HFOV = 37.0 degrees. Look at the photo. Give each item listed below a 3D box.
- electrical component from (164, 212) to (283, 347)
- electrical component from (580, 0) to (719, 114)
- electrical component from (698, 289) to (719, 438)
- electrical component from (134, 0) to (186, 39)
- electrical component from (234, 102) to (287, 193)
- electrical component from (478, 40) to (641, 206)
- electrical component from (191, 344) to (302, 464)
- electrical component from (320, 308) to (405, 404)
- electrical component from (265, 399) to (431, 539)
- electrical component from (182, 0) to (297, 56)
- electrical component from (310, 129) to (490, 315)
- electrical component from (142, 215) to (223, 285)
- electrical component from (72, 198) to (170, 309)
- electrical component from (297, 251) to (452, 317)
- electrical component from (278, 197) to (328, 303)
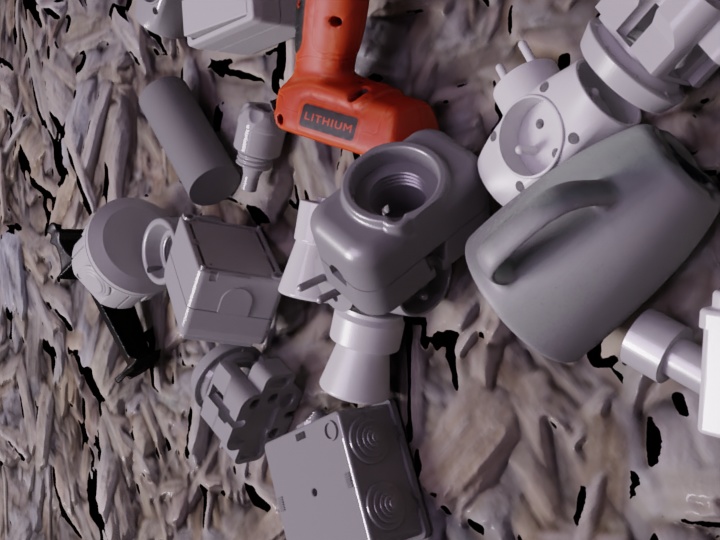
[{"bbox_3d":[-0.098,0.006,0.751,0.096,0.062,0.061,-121,46,-55],"label":"electrical component"},{"bbox_3d":[0.140,-0.110,0.495,0.057,0.058,0.078,-50,56,34],"label":"electrical component"},{"bbox_3d":[0.199,0.037,0.394,0.109,0.109,0.056,9,101,48],"label":"electrical component"},{"bbox_3d":[-0.148,-0.231,0.823,0.079,0.044,0.077,51,127,34],"label":"electrical component"},{"bbox_3d":[-0.072,-0.084,0.751,0.035,0.035,0.061,36,120,42],"label":"electrical component"},{"bbox_3d":[0.094,-0.082,0.556,0.077,0.044,0.079,-44,60,40],"label":"electrical component"},{"bbox_3d":[-0.082,0.087,0.752,0.057,0.058,0.078,43,122,35],"label":"electrical component"},{"bbox_3d":[0.002,0.049,0.665,0.045,0.045,0.055,26,110,45],"label":"electrical component"},{"bbox_3d":[-0.011,0.137,0.680,0.100,0.048,0.099,-31,68,45],"label":"electrical component"},{"bbox_3d":[-0.084,-0.187,0.740,0.096,0.061,0.061,-7,86,48],"label":"electrical component"},{"bbox_3d":[0.023,-0.030,0.587,0.054,0.095,0.059,41,160,33],"label":"electrical component"},{"bbox_3d":[-0.132,-0.014,0.811,0.055,0.047,0.055,2,93,48],"label":"electrical component"},{"bbox_3d":[-0.182,-0.012,0.845,0.051,0.080,0.080,-33,67,50],"label":"electrical component"},{"bbox_3d":[0.000,0.000,0.640,0.077,0.079,0.044,29,133,44],"label":"electrical component"},{"bbox_3d":[-0.026,-0.014,0.698,0.044,0.044,0.065,16,99,47],"label":"electrical component"}]
